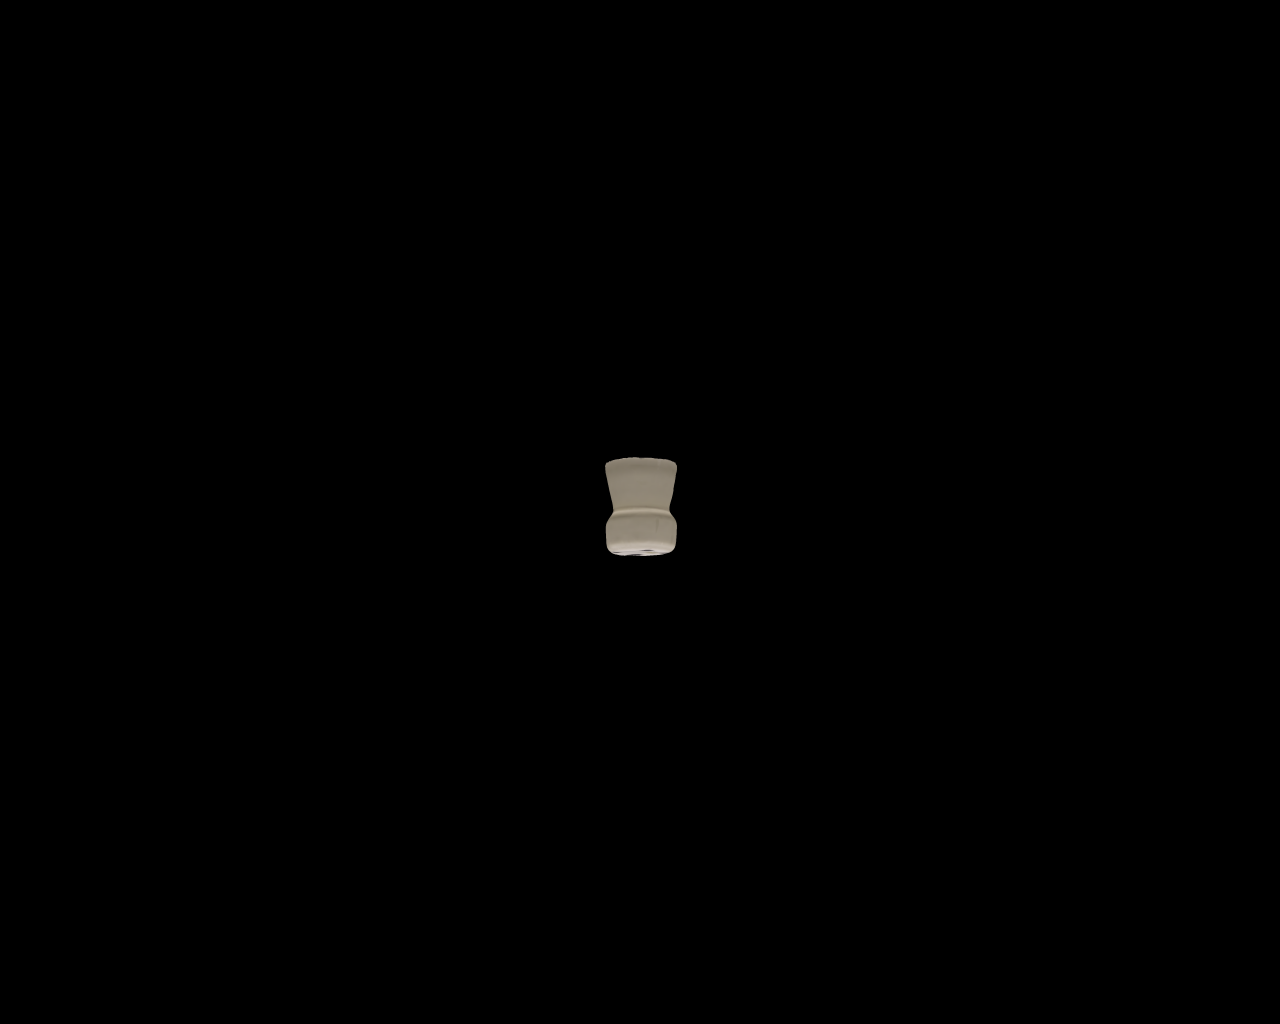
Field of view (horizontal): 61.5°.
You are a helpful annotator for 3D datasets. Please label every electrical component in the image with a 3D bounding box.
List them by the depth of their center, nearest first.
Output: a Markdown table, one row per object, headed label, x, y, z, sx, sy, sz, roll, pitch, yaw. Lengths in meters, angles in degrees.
| label | x | y | z | sx | sy | sz | roll | pitch | yaw |
| --- | --- | --- | --- | --- | --- | --- | --- | --- | --- |
| electrical component | 0.001 | -0.003 | 0.650 | 0.045 | 0.055 | 0.045 | 0 | -9 | 0 |
